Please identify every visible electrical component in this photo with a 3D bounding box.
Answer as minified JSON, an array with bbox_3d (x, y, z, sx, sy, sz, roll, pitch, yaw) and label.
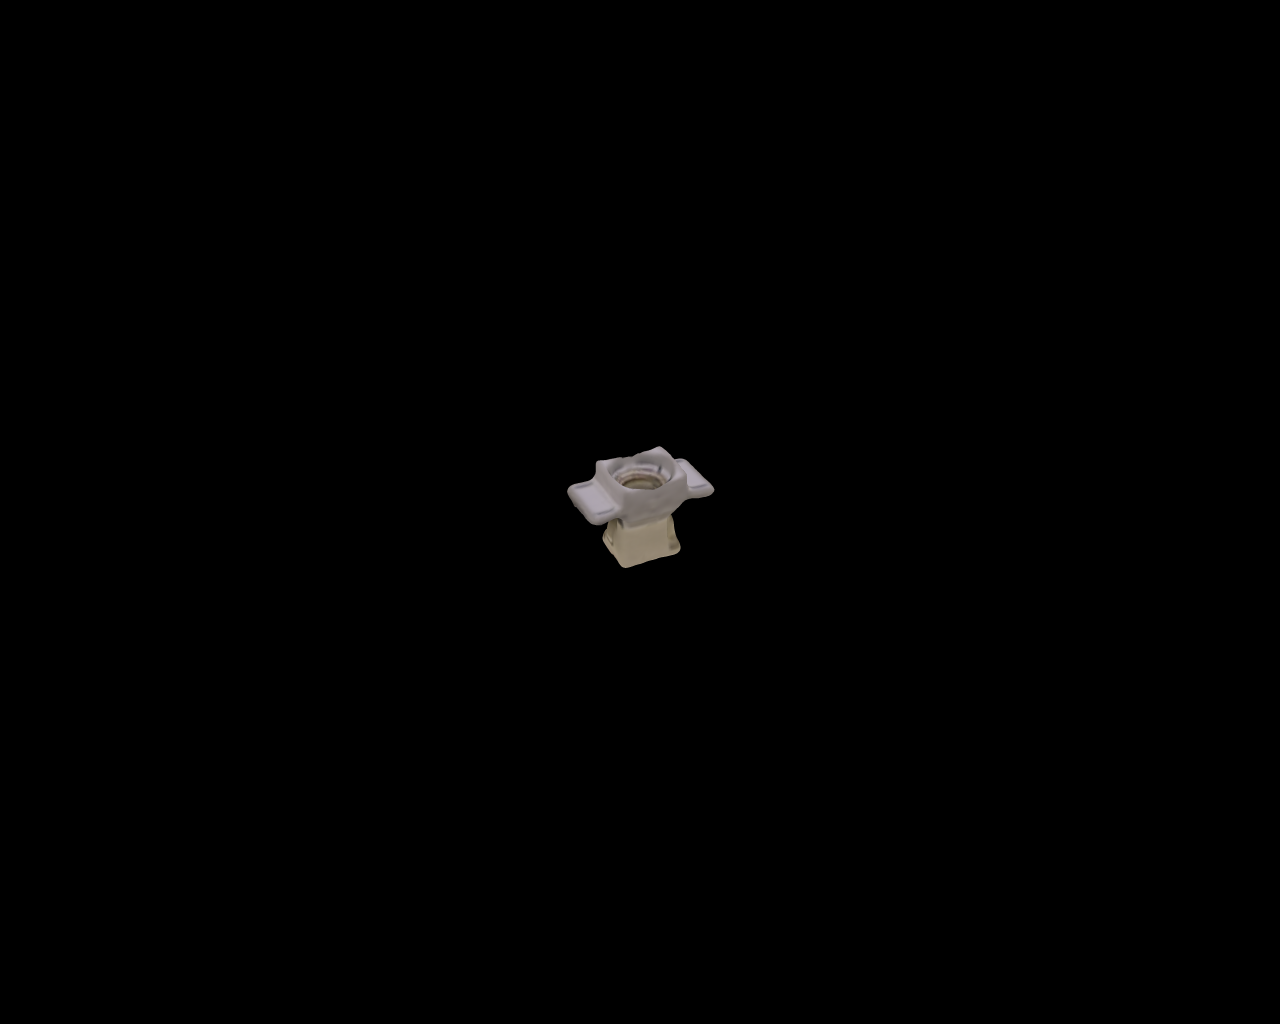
[{"bbox_3d":[0.001,-0.003,0.650,0.081,0.063,0.042,-14,36,-20],"label":"electrical component"}]
